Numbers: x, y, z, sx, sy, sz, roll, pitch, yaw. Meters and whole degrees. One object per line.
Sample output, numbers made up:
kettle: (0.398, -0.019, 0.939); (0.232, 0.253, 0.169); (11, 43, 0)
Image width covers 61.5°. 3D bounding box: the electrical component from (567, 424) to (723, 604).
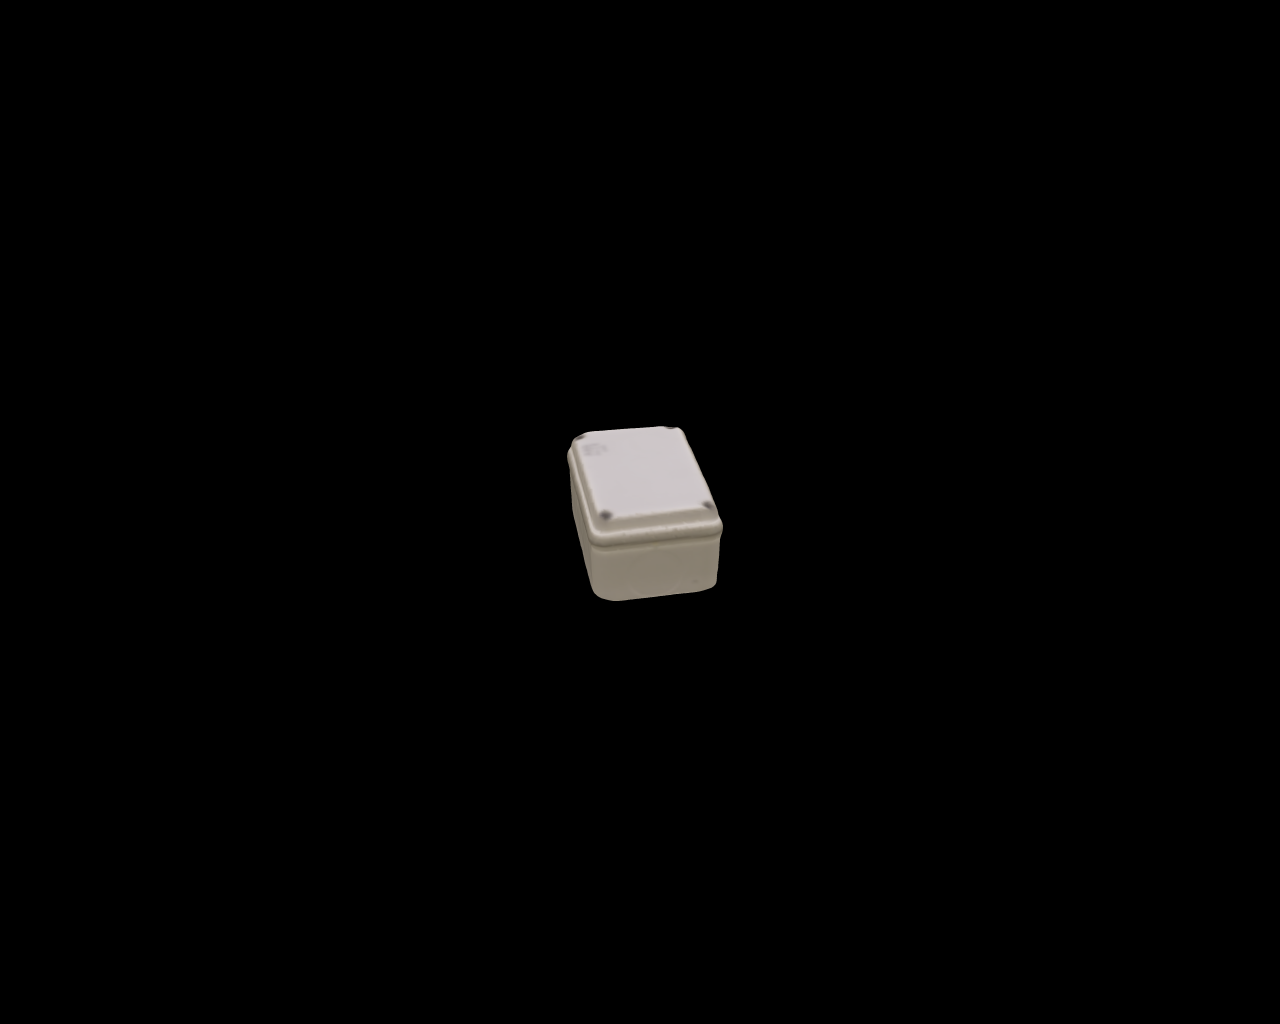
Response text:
electrical component: (0.001, -0.003, 0.650); (0.078, 0.057, 0.113); (-6, 33, -9)
